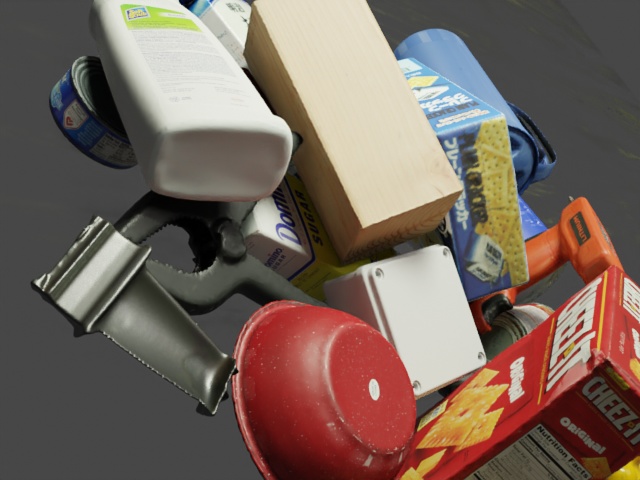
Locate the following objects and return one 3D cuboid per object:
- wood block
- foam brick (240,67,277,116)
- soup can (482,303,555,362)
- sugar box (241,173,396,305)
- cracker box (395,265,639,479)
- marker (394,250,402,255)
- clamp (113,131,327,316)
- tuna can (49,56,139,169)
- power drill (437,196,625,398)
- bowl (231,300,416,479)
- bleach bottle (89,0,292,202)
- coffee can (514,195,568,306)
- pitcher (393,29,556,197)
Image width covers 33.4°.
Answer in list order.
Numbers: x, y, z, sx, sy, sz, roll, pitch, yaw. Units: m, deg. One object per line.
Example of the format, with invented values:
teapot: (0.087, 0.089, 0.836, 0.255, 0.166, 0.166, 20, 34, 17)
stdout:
wood block: (0.021, -0.098, 0.862, 0.090, 0.090, 0.206, -21, 74, -16)
foam brick: (-0.085, -0.099, 0.874, 0.053, 0.078, 0.051, 56, 25, 16)
soup can: (0.193, 0.098, 1.050, 0.102, 0.069, 0.068, -1, 54, -57)
sugar box: (-0.006, 0.001, 0.895, 0.176, 0.048, 0.093, 30, 35, -38)
cracker box: (0.147, 0.129, 0.760, 0.072, 0.214, 0.164, 44, 26, -3)
marker: (0.050, 0.009, 1.006, 0.121, 0.020, 0.020, 28, 32, -37)
clamp: (-0.071, -0.007, 0.764, 0.209, 0.036, 0.164, 2, 74, -43)
tuna can: (-0.159, -0.095, 0.801, 0.086, 0.034, 0.086, 37, 28, -24)
power drill: (0.175, 0.050, 0.955, 0.057, 0.188, 0.184, 53, 20, -30)
bowl: (0.016, 0.108, 0.726, 0.161, 0.055, 0.162, 30, 46, -37)
bleach bottle: (-0.108, -0.129, 0.786, 0.102, 0.068, 0.251, 1, 39, -26)
coffee can: (0.174, -0.006, 1.109, 0.102, 0.103, 0.140, 12, 37, -52)
pitcher: (0.172, -0.150, 1.294, 0.149, 0.145, 0.243, 47, 17, -40)
